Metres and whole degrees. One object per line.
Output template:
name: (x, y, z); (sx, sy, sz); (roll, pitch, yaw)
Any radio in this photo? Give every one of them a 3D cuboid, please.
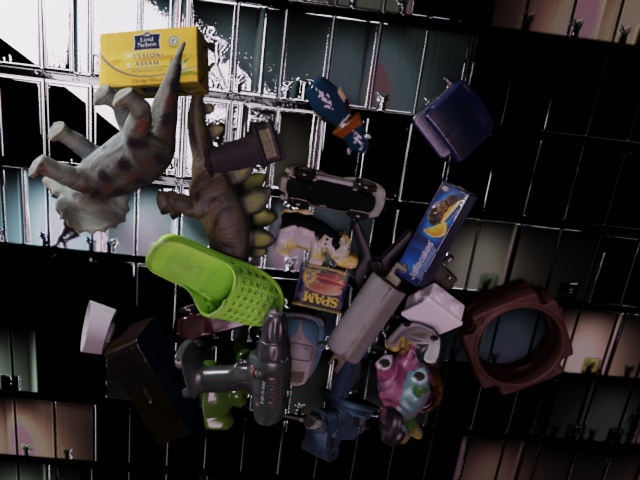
radio: (-0.325, 0.274, 1.070); (0.073, 0.131, 0.229); (-20, 107, 5)

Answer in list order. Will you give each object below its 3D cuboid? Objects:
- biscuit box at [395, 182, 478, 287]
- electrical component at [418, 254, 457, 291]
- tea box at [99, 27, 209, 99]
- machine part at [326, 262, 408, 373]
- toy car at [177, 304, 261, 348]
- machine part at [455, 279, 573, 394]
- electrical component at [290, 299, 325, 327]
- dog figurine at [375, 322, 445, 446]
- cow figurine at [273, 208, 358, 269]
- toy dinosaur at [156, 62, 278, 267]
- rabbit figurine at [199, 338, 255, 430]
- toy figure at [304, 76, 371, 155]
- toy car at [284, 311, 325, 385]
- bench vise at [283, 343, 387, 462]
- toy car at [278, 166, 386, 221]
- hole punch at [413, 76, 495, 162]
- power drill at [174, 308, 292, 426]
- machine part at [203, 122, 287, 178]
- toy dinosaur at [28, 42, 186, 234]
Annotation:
biscuit box: (0.219, -0.009, 1.022); (0.059, 0.063, 0.202); (33, 107, 27)
electrical component: (0.243, 0.075, 1.080); (0.063, 0.021, 0.094); (40, 102, -13)
tea box: (-0.277, -0.293, 0.902); (0.170, 0.068, 0.098); (-4, 86, 6)
machine part: (0.087, 0.146, 1.024); (0.079, 0.079, 0.243); (31, 99, -11)
toy car: (-0.186, 0.155, 1.077); (0.202, 0.053, 0.089); (-16, 90, 3)
machine part: (0.392, 0.198, 1.091); (0.201, 0.087, 0.200); (-22, 107, 7)
electrical component: (-0.032, 0.162, 1.088); (0.102, 0.045, 0.078); (10, 109, -5)
dog figurine: (0.172, 0.295, 1.059); (0.109, 0.191, 0.219); (15, 130, 24)
cow figurine: (-0.001, -0.003, 1.024); (0.167, 0.068, 0.098); (14, 99, -2)
toy dinosaur: (-0.187, -0.071, 0.985); (0.199, 0.105, 0.470); (-16, 105, -4)
rabbit figurine: (-0.162, 0.286, 1.106); (0.170, 0.121, 0.159); (-4, 101, -19)
toy figure: (0.038, -0.221, 0.962); (0.154, 0.064, 0.058); (47, 64, -19)
toy car: (-0.051, 0.223, 1.034); (0.109, 0.103, 0.161); (12, 117, -3)
bench vise: (0.044, 0.310, 1.081); (0.223, 0.129, 0.240); (27, 78, -45)
toy car: (0.022, -0.088, 1.006); (0.202, 0.056, 0.073); (11, 113, -4)
hole punch: (0.244, -0.210, 0.957); (0.116, 0.092, 0.142); (-40, 101, 6)
power drill: (-0.150, 0.221, 0.968); (0.207, 0.086, 0.231); (-2, 111, 7)
machine part: (-0.133, -0.152, 0.923); (0.139, 0.039, 0.084); (-22, 103, -13)
toy dinosaur: (-0.327, -0.143, 0.899); (0.405, 0.131, 0.192); (-27, 139, 17)
